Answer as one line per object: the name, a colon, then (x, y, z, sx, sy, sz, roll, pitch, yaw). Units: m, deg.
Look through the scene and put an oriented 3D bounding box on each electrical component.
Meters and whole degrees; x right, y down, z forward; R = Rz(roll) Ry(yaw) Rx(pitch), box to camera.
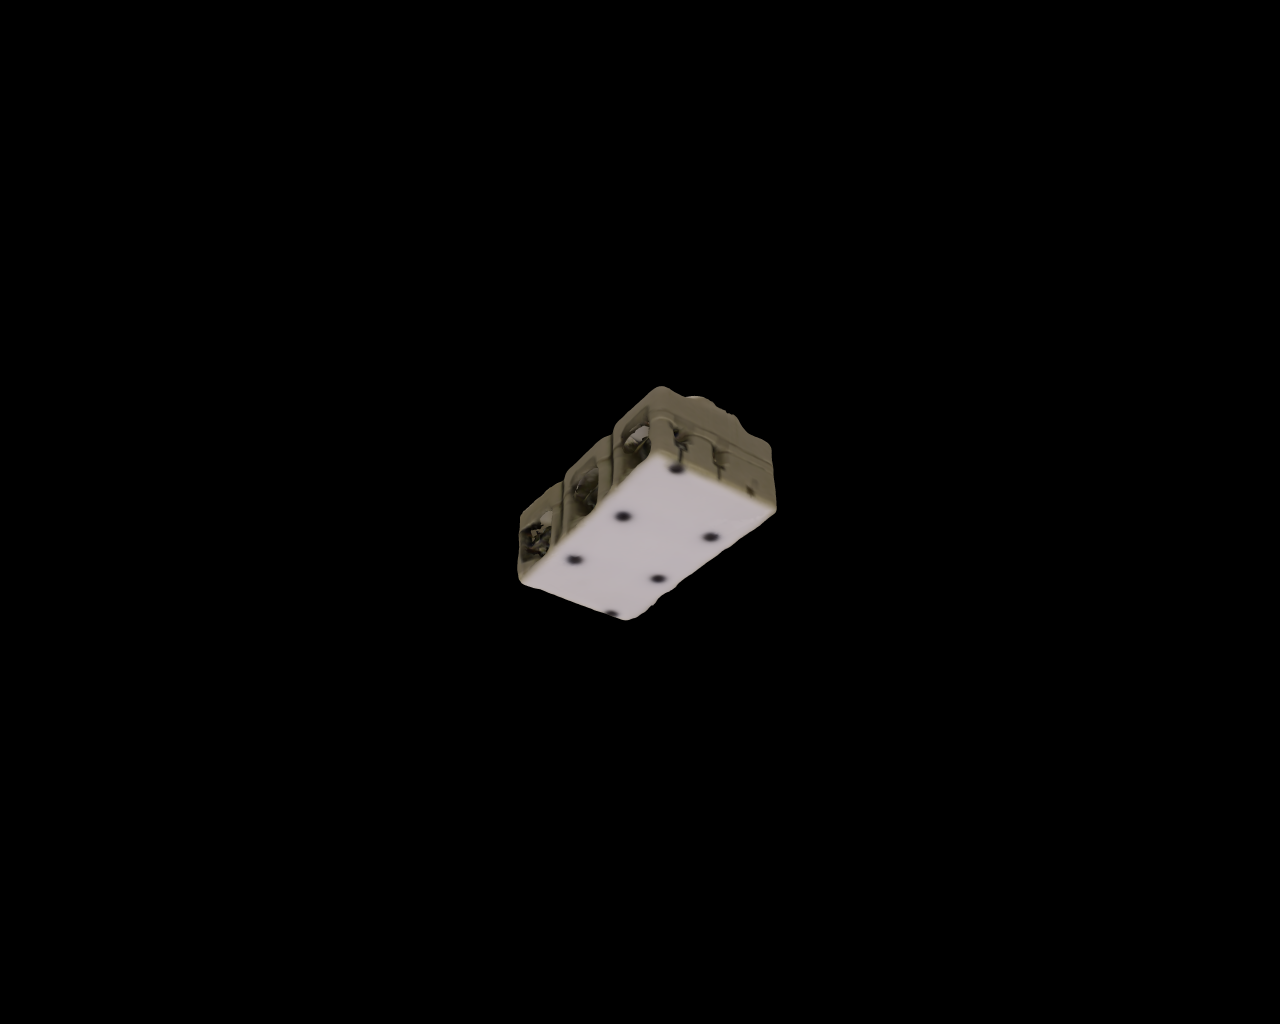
electrical component: (0.001, -0.003, 0.650, 0.089, 0.062, 0.150, 25, -44, -28)
